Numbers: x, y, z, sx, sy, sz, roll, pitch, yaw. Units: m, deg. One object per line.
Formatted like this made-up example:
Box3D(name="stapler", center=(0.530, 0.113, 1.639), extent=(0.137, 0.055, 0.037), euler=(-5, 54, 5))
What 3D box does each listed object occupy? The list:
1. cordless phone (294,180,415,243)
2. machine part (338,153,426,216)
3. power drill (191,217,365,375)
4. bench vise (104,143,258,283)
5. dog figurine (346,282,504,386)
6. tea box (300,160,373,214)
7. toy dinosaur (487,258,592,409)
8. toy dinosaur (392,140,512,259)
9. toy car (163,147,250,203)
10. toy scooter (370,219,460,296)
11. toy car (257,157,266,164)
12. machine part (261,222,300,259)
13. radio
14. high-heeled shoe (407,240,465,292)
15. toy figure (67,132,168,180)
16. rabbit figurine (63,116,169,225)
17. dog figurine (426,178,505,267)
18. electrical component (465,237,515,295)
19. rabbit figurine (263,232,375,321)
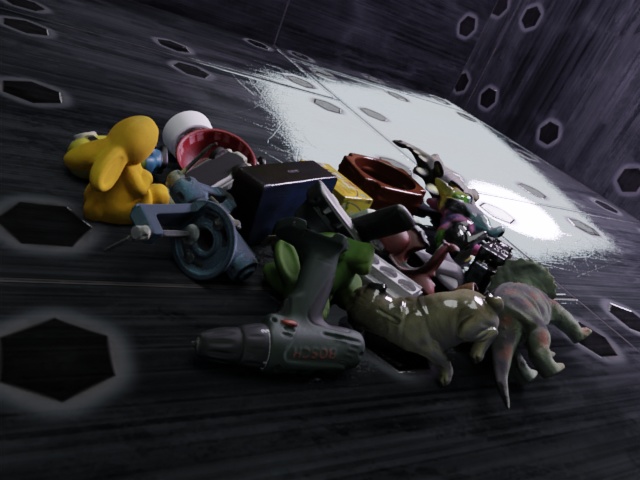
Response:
Box3D(name="cordless phone", center=(0.059, -0.046, 0.893), extent=(0.146, 0.184, 0.089), euler=(53, 54, -14))
Box3D(name="machine part", center=(0.152, -0.136, 1.381), extent=(0.201, 0.087, 0.201), euler=(6, 30, -29))
Box3D(name="power drill", center=(-0.040, 0.077, 0.722), extent=(0.232, 0.086, 0.207), euler=(18, 62, -22))
Box3D(name="bench vise", center=(-0.199, -0.030, 0.807), extent=(0.223, 0.129, 0.240), euler=(62, 24, 12))
Box3D(name="dog figurine", center=(0.155, 0.104, 0.807), extent=(0.190, 0.172, 0.121), euler=(35, 12, -16))
Box3D(name="tea box", center=(0.024, -0.107, 1.196), extent=(0.098, 0.068, 0.170), euler=(2, 33, -43))
Box3D(name="toy dinosaur", center=(0.340, 0.135, 0.922), extent=(0.192, 0.131, 0.404), euler=(53, 28, 18))
Box3D(name="toy dinosaur", center=(0.362, -0.111, 1.447), extent=(0.471, 0.105, 0.198), euler=(46, 18, 9))
Box3D(name="toy car", center=(-0.212, -0.110, 0.999), extent=(0.074, 0.056, 0.202), euler=(37, 50, 15))
Box3D(name="toy scooter", center=(0.180, 0.022, 1.013), extent=(0.184, 0.135, 0.075), euler=(57, 10, 27))
Box3D(name="toy car", center=(-0.147, -0.149, 1.195), extent=(0.089, 0.053, 0.202), euler=(7, 32, -25))
Box3D(name="machine part", center=(-0.002, -0.003, 1.003), extent=(0.243, 0.079, 0.079), euler=(1, 34, -41))
Box3D(name="radio", center=(-0.073, -0.073, 1.017), extent=(0.073, 0.131, 0.229), euler=(37, 29, 26))
Box3D(name="high-heeled shoe", center=(0.170, 0.048, 1.093), extent=(0.249, 0.086, 0.145), euler=(6, 56, -3))
Box3D(name="toy figure", center=(-0.366, -0.150, 0.979), extent=(0.180, 0.082, 0.089), euler=(2, 31, -42))
Box3D(name="rabbit figurine", center=(-0.320, -0.119, 0.853), extent=(0.122, 0.173, 0.162), euler=(38, 24, 19))
Box3D(name="dog figurine", center=(0.308, -0.047, 1.263), extent=(0.191, 0.108, 0.219), euler=(-17, 50, -25))
Box3D(name="electrical component", center=(0.348, 0.063, 1.131), extent=(0.058, 0.114, 0.134), euler=(33, 25, 23))
Box3D(name="rabbit figurine", center=(-0.008, 0.059, 0.843), extent=(0.159, 0.121, 0.170), euler=(32, 41, 1))
